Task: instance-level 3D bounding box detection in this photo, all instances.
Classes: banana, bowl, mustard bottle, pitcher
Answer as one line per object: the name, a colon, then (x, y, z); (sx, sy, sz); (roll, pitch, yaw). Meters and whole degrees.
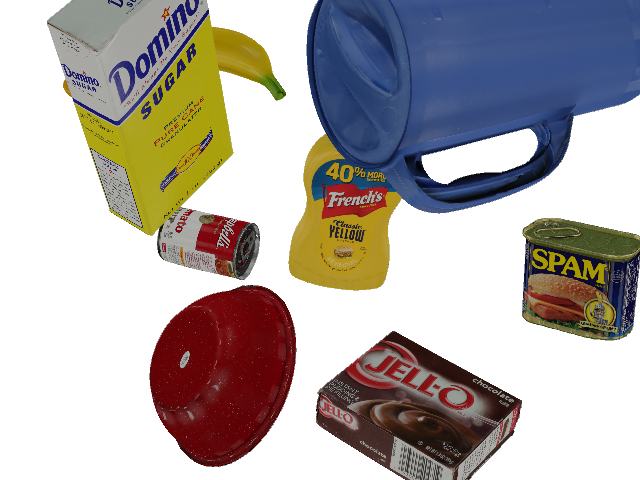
banana: (-0.130, -0.162, 0.961); (0.197, 0.069, 0.037); (-1, -33, -4)
bowl: (-0.095, 0.107, 0.903); (0.055, 0.162, 0.162); (26, -17, -39)
mustard bottle: (0.030, -0.048, 1.000); (0.096, 0.192, 0.058); (9, 28, -3)
pitcher: (0.124, -0.124, 0.757); (0.242, 0.149, 0.145); (-12, 34, -27)

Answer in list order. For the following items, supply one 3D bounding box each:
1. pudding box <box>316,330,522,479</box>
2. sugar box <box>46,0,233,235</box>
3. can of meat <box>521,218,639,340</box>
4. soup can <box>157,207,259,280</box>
pudding box: (0.067, 0.118, 0.736); (0.114, 0.039, 0.089); (29, 41, 27)
sugar box: (-0.106, -0.092, 0.673); (0.048, 0.093, 0.176); (30, -28, 20)
can of meat: (0.227, 0.034, 0.937); (0.102, 0.084, 0.057); (15, 27, 34)
soup can: (-0.130, 0.002, 1.247); (0.102, 0.068, 0.068); (13, 4, 18)
